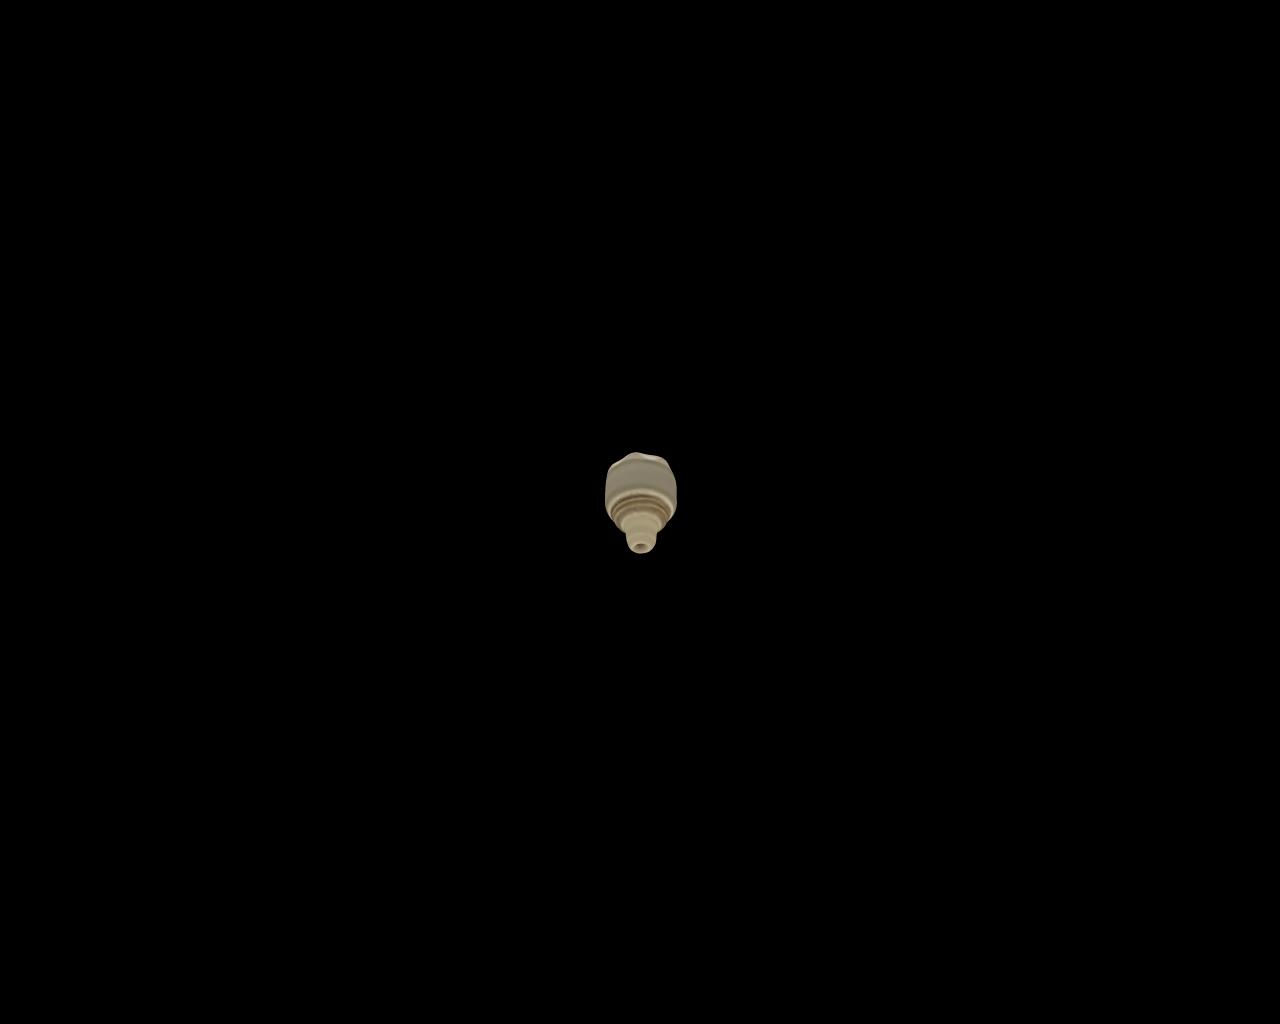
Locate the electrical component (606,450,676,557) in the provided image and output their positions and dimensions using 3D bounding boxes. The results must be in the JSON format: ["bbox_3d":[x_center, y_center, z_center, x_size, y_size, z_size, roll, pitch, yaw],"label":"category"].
[{"bbox_3d":[0.001,-0.003,0.650,0.043,0.062,0.043,0,-37,0],"label":"electrical component"}]
